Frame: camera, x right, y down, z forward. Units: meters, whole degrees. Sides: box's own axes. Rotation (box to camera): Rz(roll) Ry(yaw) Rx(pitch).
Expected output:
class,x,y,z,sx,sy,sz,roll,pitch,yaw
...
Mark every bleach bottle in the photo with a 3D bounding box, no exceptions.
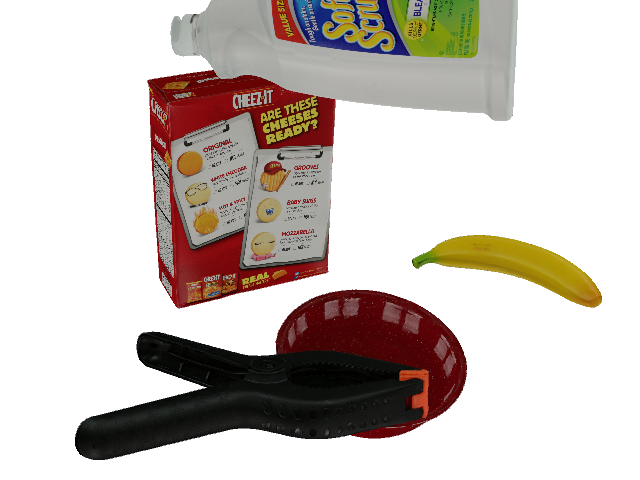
class,x,y,z,sx,sy,sz,roll,pitch,yaw
bleach bottle,0.014,-0.141,0.772,0.251,0.102,0.068,2,-27,11

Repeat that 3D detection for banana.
class,x,y,z,sx,sy,sz,roll,pitch,yaw
banana,0.198,0.028,1.100,0.198,0.037,0.069,11,47,26

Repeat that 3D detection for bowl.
class,x,y,z,sx,sy,sz,roll,pitch,yaw
bowl,0.040,0.114,0.907,0.162,0.055,0.162,5,39,-4

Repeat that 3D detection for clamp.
class,x,y,z,sx,sy,sz,roll,pitch,yaw
clamp,-0.038,0.092,0.680,0.210,0.036,0.164,-2,16,-3

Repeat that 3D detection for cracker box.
class,x,y,z,sx,sy,sz,roll,pitch,yaw
cracker box,-0.074,-0.056,1.014,0.164,0.214,0.072,-13,33,-23
